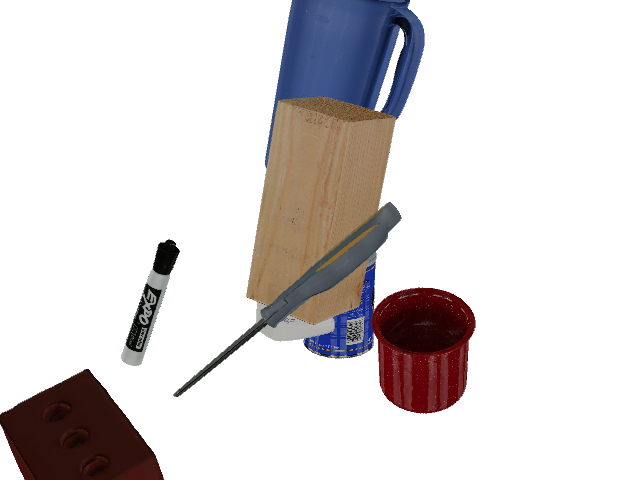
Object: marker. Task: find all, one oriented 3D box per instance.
[{"bbox_3d":[-0.145,0.053,0.915,0.020,0.121,0.020,19,22,-8],"label":"marker"}]

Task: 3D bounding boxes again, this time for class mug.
[{"bbox_3d":[0.096,0.096,0.987,0.093,0.081,0.117,3,38,9],"label":"mug"}]

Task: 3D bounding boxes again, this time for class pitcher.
[{"bbox_3d":[0.019,-0.179,1.232,0.145,0.243,0.149,9,23,-12],"label":"pitcher"}]

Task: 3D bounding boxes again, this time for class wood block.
[{"bbox_3d":[-0.001,-0.033,1.078,0.090,0.206,0.090,20,20,29],"label":"wood block"}]

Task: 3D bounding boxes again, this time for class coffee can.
[{"bbox_3d":[0.027,0.082,1.518,0.103,0.140,0.103,0,22,0],"label":"coffee can"}]

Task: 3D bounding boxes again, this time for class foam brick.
[{"bbox_3d":[-0.116,0.114,0.528,0.052,0.051,0.078,-27,42,-24],"label":"foam brick"}]

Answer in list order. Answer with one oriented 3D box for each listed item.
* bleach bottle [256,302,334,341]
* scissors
[{"bbox_3d":[-0.025,-0.004,1.327,0.102,0.251,0.068,-8,23,-33],"label":"bleach bottle"},{"bbox_3d":[-0.022,0.044,0.711,0.201,0.016,0.096,-41,4,-4],"label":"scissors"}]
